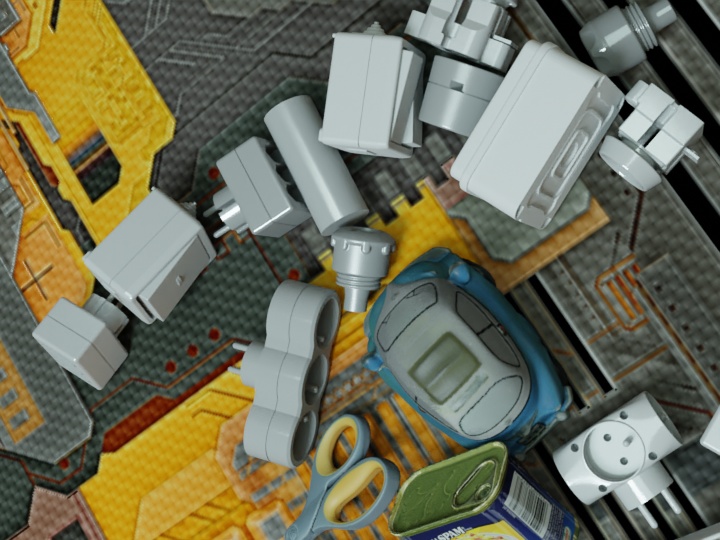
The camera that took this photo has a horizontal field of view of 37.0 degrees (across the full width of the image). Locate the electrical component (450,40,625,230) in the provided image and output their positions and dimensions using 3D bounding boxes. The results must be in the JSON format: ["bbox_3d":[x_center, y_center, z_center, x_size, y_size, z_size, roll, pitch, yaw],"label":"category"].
[{"bbox_3d":[0.122,-0.092,0.737,0.057,0.078,0.113,35,101,25],"label":"electrical component"}]

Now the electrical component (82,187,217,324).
[{"bbox_3d":[-0.155,-0.013,0.837,0.061,0.061,0.096,38,76,17],"label":"electrical component"}]

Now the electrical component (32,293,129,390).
[{"bbox_3d":[-0.214,0.045,0.871,0.047,0.065,0.076,28,70,18],"label":"electrical component"}]

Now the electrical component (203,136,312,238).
[{"bbox_3d":[-0.087,-0.054,0.832,0.077,0.047,0.065,-32,79,17],"label":"electrical component"}]

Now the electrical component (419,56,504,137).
[{"bbox_3d":[0.073,-0.123,0.771,0.055,0.055,0.047,22,100,19],"label":"electrical component"}]

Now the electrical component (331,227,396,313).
[{"bbox_3d":[0.000,0.000,0.801,0.048,0.048,0.062,10,100,20],"label":"electrical component"}]

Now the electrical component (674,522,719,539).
[{"bbox_3d":[0.221,0.235,0.707,0.109,0.056,0.108,-27,80,18],"label":"electrical component"}]

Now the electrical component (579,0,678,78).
[{"bbox_3d":[0.185,-0.162,0.736,0.062,0.043,0.043,-30,79,16],"label":"electrical component"}]

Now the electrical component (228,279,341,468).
[{"bbox_3d":[-0.067,0.075,0.818,0.074,0.052,0.138,13,94,20],"label":"electrical component"}]

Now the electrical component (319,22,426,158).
[{"bbox_3d":[0.015,-0.133,0.788,0.061,0.062,0.096,8,92,20],"label":"electrical component"}]

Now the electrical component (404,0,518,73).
[{"bbox_3d":[0.079,-0.182,0.769,0.078,0.058,0.057,25,100,19],"label":"electrical component"}]

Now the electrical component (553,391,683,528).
[{"bbox_3d":[0.185,0.136,0.729,0.077,0.044,0.079,-38,77,16],"label":"electrical component"}]

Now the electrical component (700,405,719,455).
[{"bbox_3d":[0.272,0.101,0.693,0.077,0.047,0.065,30,99,24],"label":"electrical component"}]

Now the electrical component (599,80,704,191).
[{"bbox_3d":[0.197,-0.087,0.730,0.066,0.048,0.055,42,95,16],"label":"electrical component"}]
